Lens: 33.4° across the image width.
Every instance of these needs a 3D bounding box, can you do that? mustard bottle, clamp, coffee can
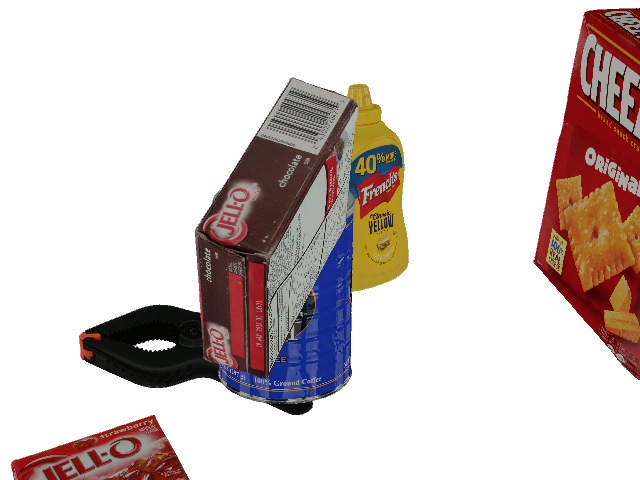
[{"bbox_3d":[0.040,-0.053,1.020,0.096,0.192,0.058,-18,23,-38],"label":"mustard bottle"},{"bbox_3d":[-0.107,0.100,0.954,0.209,0.036,0.164,-4,37,-12],"label":"clamp"},{"bbox_3d":[-0.027,0.035,0.789,0.103,0.140,0.103,0,21,0],"label":"coffee can"}]

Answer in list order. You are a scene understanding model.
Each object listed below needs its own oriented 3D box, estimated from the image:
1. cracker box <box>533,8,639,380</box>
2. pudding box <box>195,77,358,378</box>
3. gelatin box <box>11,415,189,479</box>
[{"bbox_3d":[0.228,-0.034,0.747,0.072,0.214,0.164,-6,33,-16],"label":"cracker box"},{"bbox_3d":[-0.019,-0.006,0.502,0.039,0.113,0.090,19,-40,13],"label":"pudding box"},{"bbox_3d":[-0.124,0.140,0.605,0.089,0.030,0.073,-15,28,-20],"label":"gelatin box"}]
